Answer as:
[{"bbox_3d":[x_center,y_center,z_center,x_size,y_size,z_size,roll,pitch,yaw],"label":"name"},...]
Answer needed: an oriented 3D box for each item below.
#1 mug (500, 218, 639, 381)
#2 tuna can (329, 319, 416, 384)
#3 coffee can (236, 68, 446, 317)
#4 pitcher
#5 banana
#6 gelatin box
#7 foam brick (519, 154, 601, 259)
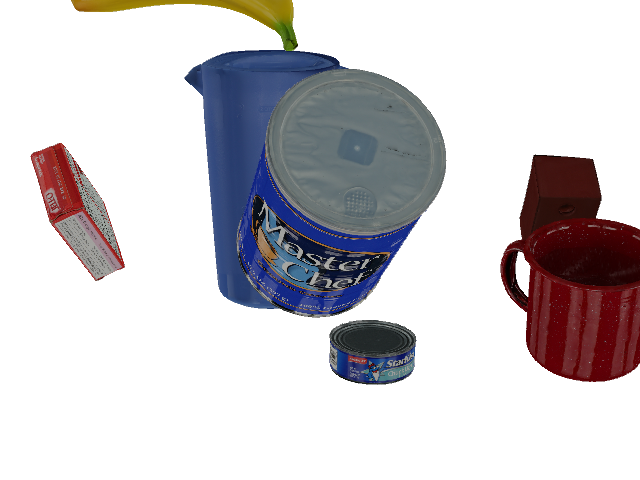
[{"bbox_3d":[0.174,0.038,0.736,0.117,0.081,0.093,22,38,35],"label":"mug"},{"bbox_3d":[0.051,0.110,1.056,0.086,0.034,0.086,1,18,0],"label":"tuna can"},{"bbox_3d":[0.008,-0.024,0.652,0.102,0.103,0.140,0,-23,-12],"label":"coffee can"},{"bbox_3d":[-0.038,-0.061,1.040,0.144,0.243,0.149,-13,22,-33],"label":"pitcher"},{"bbox_3d":[-0.102,-0.199,0.859,0.198,0.069,0.037,12,-41,16],"label":"banana"},{"bbox_3d":[-0.190,-0.022,0.837,0.030,0.073,0.089,-25,-35,-1],"label":"gelatin box"},{"bbox_3d":[0.204,-0.027,0.913,0.053,0.051,0.078,2,-44,1],"label":"foam brick"}]
